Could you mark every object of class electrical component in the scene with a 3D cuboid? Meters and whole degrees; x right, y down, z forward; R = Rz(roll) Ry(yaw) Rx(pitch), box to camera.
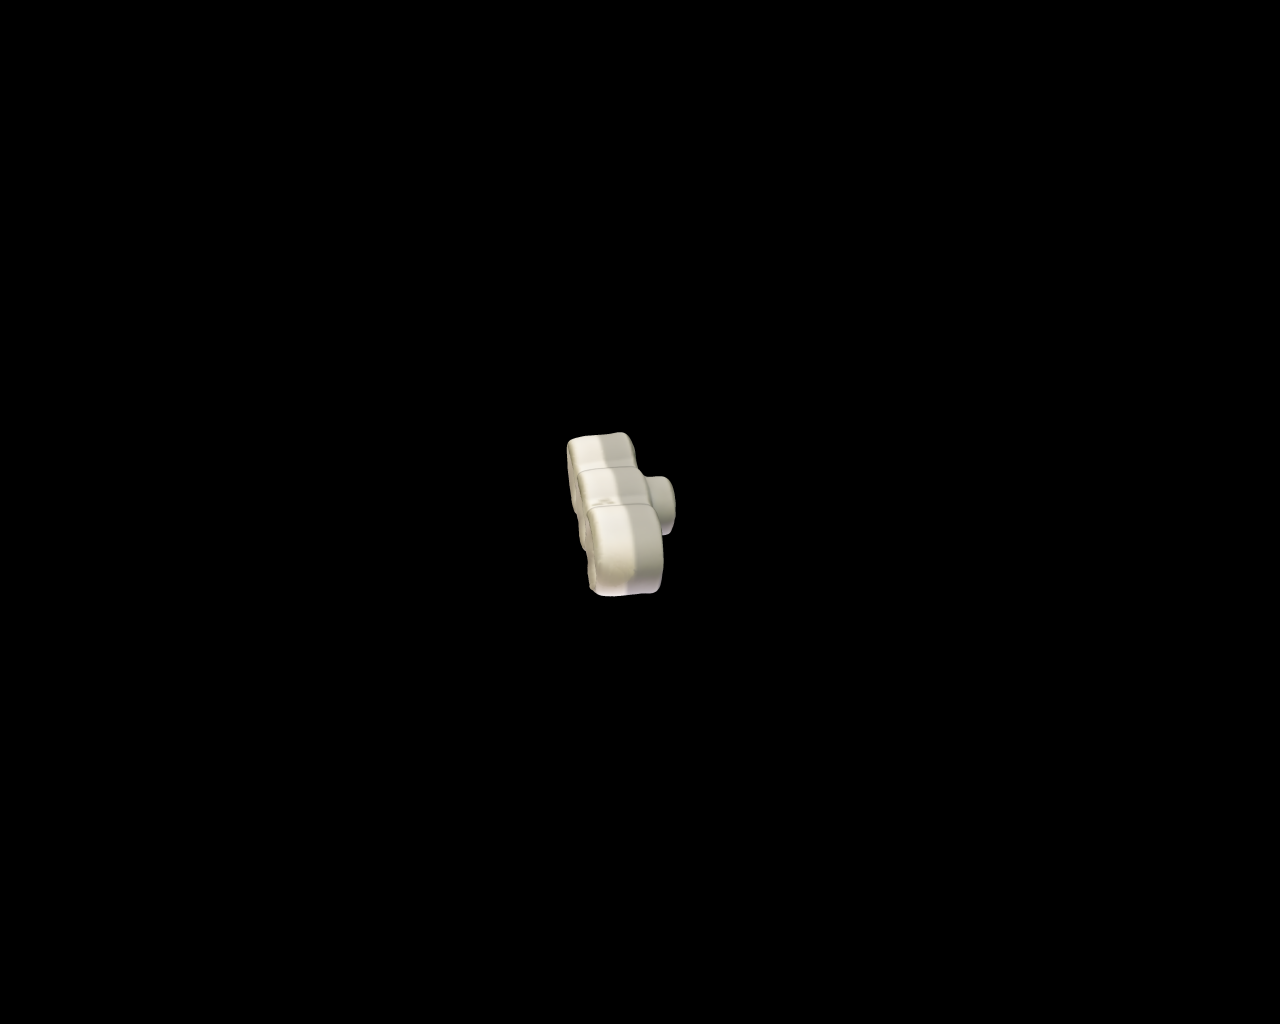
[{"bbox_3d":[0.001,-0.003,0.650,0.074,0.052,0.138,-6,33,-9],"label":"electrical component"}]
